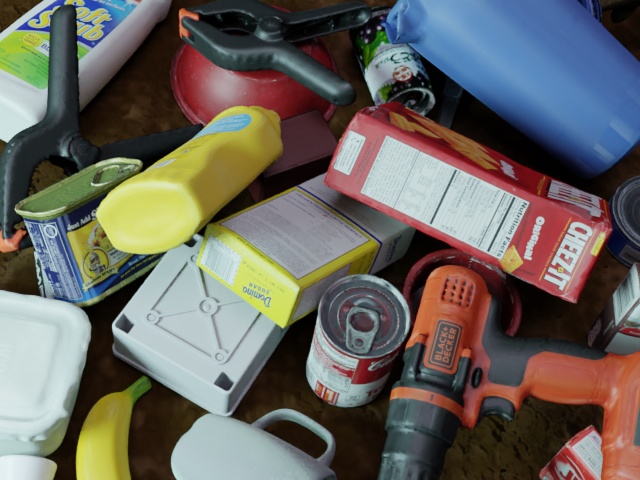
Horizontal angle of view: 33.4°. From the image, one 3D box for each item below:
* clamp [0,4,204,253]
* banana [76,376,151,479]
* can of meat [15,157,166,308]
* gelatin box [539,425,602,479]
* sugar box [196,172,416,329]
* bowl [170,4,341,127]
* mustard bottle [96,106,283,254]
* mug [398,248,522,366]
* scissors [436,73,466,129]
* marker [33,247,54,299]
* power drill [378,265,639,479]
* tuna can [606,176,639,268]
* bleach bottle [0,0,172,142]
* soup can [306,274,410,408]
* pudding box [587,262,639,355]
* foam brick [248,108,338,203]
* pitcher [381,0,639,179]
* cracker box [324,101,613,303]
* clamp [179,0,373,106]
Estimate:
[{"bbox_3d":[-0.207,-0.082,0.879,0.164,0.036,0.209,48,59,-20],"label":"clamp"},{"bbox_3d":[-0.136,0.189,0.770,0.069,0.037,0.198,-11,62,-14],"label":"banana"},{"bbox_3d":[-0.175,-0.006,0.838,0.058,0.084,0.101,8,32,43],"label":"can of meat"},{"bbox_3d":[0.209,0.190,0.791,0.030,0.073,0.089,-32,68,-22],"label":"gelatin box"},{"bbox_3d":[-0.006,0.001,0.849,0.093,0.048,0.175,35,32,22],"label":"sugar box"},{"bbox_3d":[-0.056,-0.164,0.979,0.162,0.055,0.162,3,59,-6],"label":"bowl"},{"bbox_3d":[-0.083,-0.058,0.827,0.058,0.096,0.191,61,37,-15],"label":"mustard bottle"},{"bbox_3d":[0.113,0.060,0.851,0.117,0.081,0.093,-34,69,-23],"label":"mug"},{"bbox_3d":[0.113,-0.152,1.016,0.096,0.016,0.201,28,66,20],"label":"scissors"},{"bbox_3d":[-0.222,0.021,0.868,0.020,0.020,0.121,-10,61,-13],"label":"marker"},{"bbox_3d":[0.142,0.122,0.745,0.187,0.057,0.184,16,69,2],"label":"power drill"},{"bbox_3d":[0.294,-0.015,0.947,0.086,0.034,0.086,3,59,-5],"label":"tuna can"},{"bbox_3d":[-0.217,-0.193,0.972,0.102,0.068,0.250,29,58,9],"label":"bleach bottle"},{"bbox_3d":[0.027,0.080,0.816,0.068,0.102,0.068,3,59,-6],"label":"soup can"},{"bbox_3d":[0.274,0.069,0.849,0.090,0.114,0.039,9,56,-3],"label":"pudding box"},{"bbox_3d":[-0.027,-0.071,0.928,0.078,0.053,0.051,-19,64,-18],"label":"foam brick"},{"bbox_3d":[0.189,-0.176,0.948,0.243,0.149,0.145,40,21,-4],"label":"pitcher"},{"bbox_3d":[0.126,-0.039,0.867,0.214,0.164,0.072,26,104,9],"label":"cracker box"},{"bbox_3d":[-0.038,-0.167,0.924,0.171,0.039,0.120,2,48,-1],"label":"clamp"}]
